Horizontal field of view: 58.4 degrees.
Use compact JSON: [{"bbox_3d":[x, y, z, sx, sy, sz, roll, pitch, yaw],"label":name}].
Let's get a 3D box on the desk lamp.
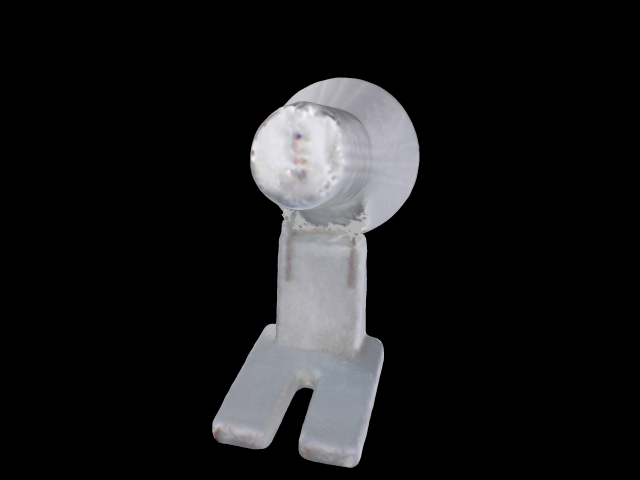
[{"bbox_3d":[0.004,0.001,0.400,0.117,0.214,0.203,5,25,11],"label":"desk lamp"}]
